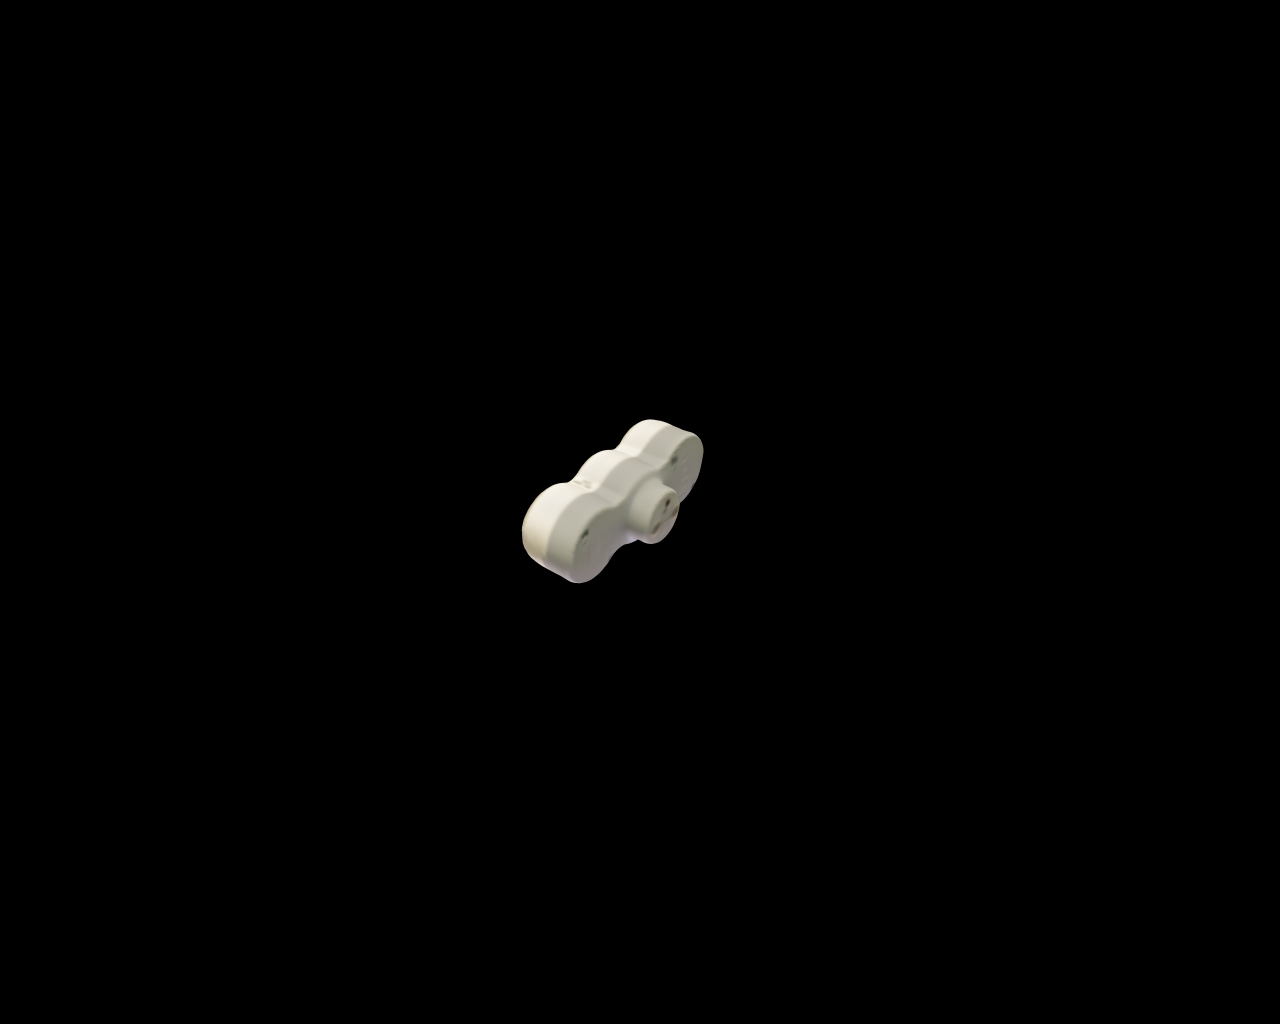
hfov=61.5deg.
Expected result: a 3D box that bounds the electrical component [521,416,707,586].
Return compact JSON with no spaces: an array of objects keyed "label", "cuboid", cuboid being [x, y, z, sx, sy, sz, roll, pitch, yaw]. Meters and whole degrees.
[{"label":"electrical component","cuboid":[0.001,-0.003,0.650,0.074,0.052,0.138,25,45,28]}]
